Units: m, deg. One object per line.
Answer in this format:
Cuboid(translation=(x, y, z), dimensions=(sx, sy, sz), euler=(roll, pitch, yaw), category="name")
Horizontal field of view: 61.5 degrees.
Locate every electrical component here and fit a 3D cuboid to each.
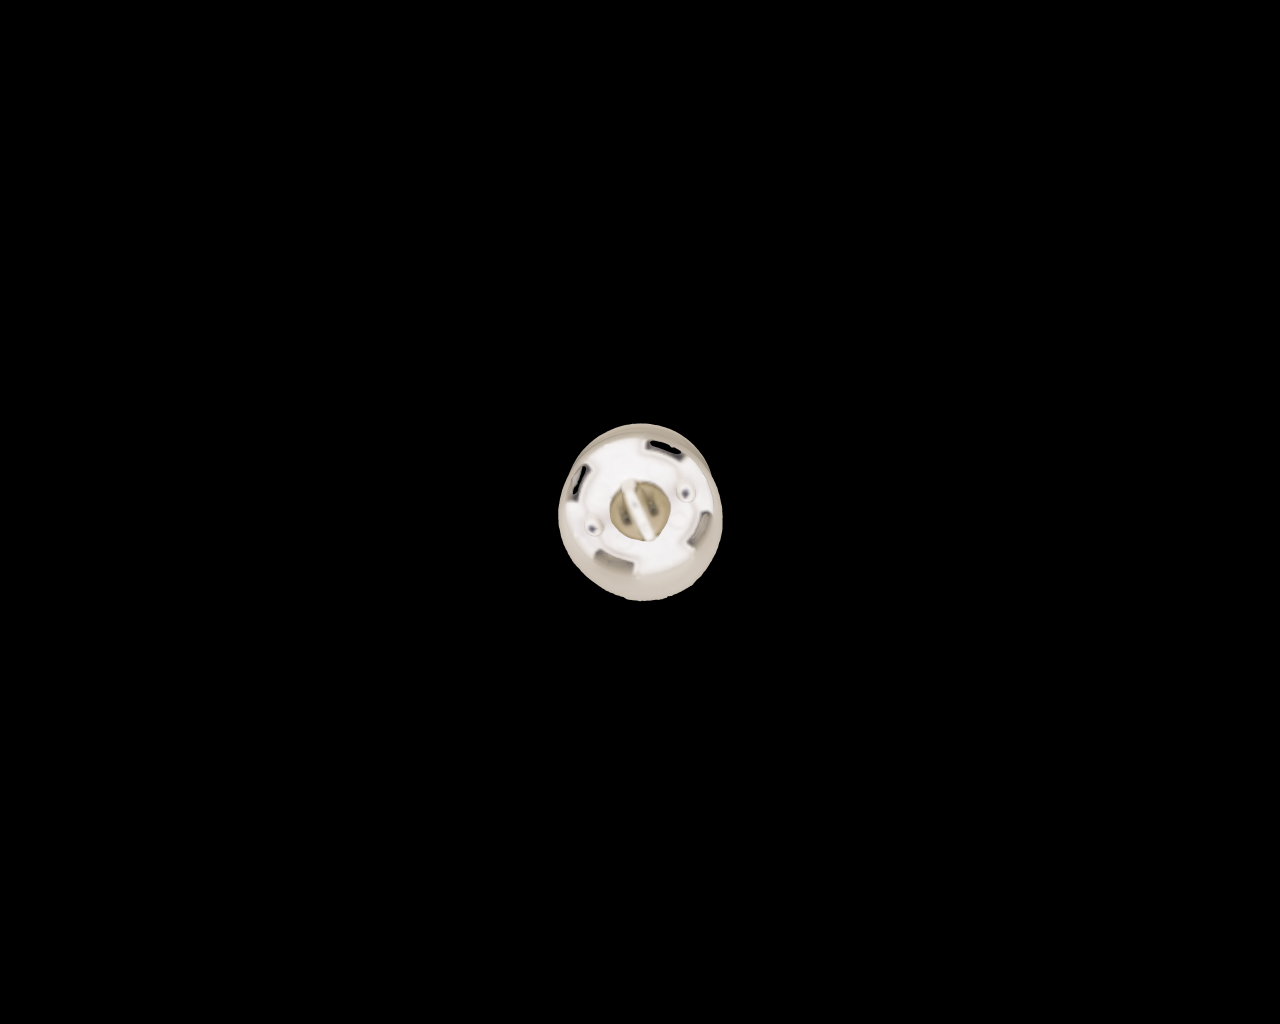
Cuboid(translation=(0.001, -0.003, 0.650), dimensions=(0.099, 0.099, 0.064), euler=(0, 24, 0), category="electrical component")
